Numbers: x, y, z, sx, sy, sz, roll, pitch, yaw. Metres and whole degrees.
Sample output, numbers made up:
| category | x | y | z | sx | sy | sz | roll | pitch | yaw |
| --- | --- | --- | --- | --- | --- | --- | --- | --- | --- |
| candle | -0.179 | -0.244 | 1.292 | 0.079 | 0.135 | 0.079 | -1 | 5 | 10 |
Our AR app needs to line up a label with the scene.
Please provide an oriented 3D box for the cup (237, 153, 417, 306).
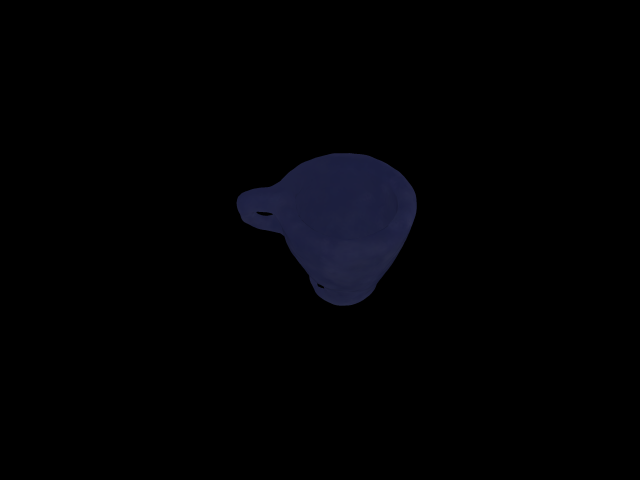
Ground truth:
| category | x | y | z | sx | sy | sz | roll | pitch | yaw |
| --- | --- | --- | --- | --- | --- | --- | --- | --- | --- |
| cup | 0.004 | 0.001 | 0.400 | 0.117 | 0.095 | 0.091 | 2 | 50 | 2 |
